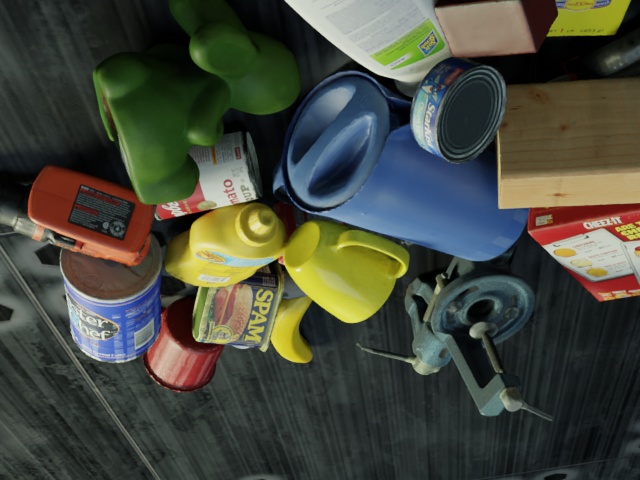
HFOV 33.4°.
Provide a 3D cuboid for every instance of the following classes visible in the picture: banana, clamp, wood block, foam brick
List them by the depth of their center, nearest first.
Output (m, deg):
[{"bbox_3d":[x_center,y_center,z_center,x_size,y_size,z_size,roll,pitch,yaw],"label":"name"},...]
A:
[{"bbox_3d":[0.140,-0.182,0.846,0.078,0.053,0.051,3,137,38],"label":"foam brick"},{"bbox_3d":[0.294,-0.180,0.895,0.210,0.036,0.164,-26,-177,36],"label":"clamp"},{"bbox_3d":[0.261,-0.085,0.944,0.206,0.090,0.091,-2,164,8],"label":"wood block"},{"bbox_3d":[-0.031,0.107,1.326,0.069,0.037,0.198,-1,147,-10],"label":"banana"}]

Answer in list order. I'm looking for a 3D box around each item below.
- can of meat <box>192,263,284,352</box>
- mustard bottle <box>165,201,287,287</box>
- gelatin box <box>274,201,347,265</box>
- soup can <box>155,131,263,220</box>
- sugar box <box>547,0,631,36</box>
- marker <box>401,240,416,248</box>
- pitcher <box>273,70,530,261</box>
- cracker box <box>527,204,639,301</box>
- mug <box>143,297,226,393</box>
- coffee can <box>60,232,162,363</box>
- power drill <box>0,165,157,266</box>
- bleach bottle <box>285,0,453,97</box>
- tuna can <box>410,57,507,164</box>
[{"bbox_3d":[-0.095,0.072,1.215,0.083,0.057,0.102,8,114,-18],"label":"can of meat"},{"bbox_3d":[-0.087,0.002,1.078,0.096,0.058,0.192,8,163,-22],"label":"mustard bottle"},{"bbox_3d":[-0.008,0.001,1.132,0.089,0.073,0.030,23,138,-40],"label":"gelatin box"},{"bbox_3d":[-0.111,-0.062,1.017,0.102,0.068,0.068,-12,147,4],"label":"soup can"},{"bbox_3d":[0.213,-0.236,0.838,0.093,0.048,0.176,-3,149,-7],"label":"sugar box"},{"bbox_3d":[0.149,-0.014,1.194,0.121,0.020,0.020,-15,147,11],"label":"marker"},{"bbox_3d":[0.083,-0.056,1.024,0.242,0.149,0.145,20,101,-41],"label":"pitcher"},{"bbox_3d":[0.347,-0.009,1.174,0.164,0.072,0.213,-12,150,32],"label":"cracker box"},{"bbox_3d":[-0.167,0.115,1.275,0.117,0.093,0.082,33,135,3],"label":"mug"},{"bbox_3d":[-0.220,0.055,1.142,0.102,0.103,0.140,-2,147,-9],"label":"coffee can"},{"bbox_3d":[-0.234,-0.026,0.982,0.184,0.057,0.188,17,172,-17],"label":"power drill"},{"bbox_3d":[0.048,-0.182,0.871,0.103,0.068,0.250,-27,145,19],"label":"bleach bottle"},{"bbox_3d":[0.116,-0.110,0.895,0.086,0.034,0.086,-24,128,-34],"label":"tuna can"}]
